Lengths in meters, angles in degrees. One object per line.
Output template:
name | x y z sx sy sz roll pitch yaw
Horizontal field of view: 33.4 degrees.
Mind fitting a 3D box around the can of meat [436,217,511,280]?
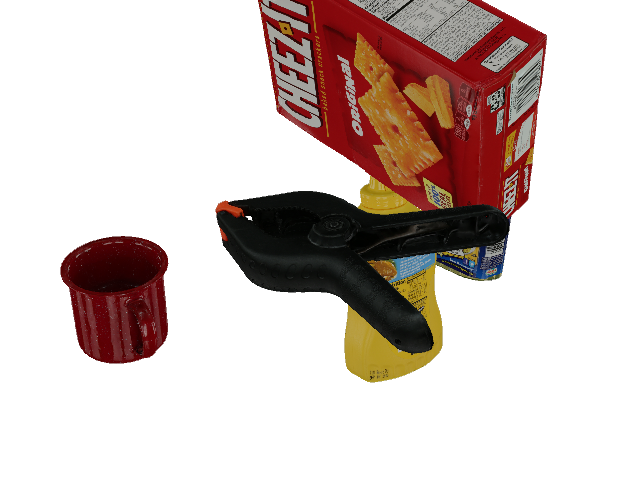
can of meat | 0.162 -0.010 1.186 0.057 0.084 0.102 -13 28 -39

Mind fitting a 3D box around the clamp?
clamp | 0.011 0.012 0.602 0.172 0.039 0.120 5 31 22

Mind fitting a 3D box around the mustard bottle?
mustard bottle | 0.061 0.024 0.947 0.096 0.192 0.058 -19 26 -30

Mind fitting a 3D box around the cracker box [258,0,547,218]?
cracker box | 0.052 -0.114 0.767 0.214 0.072 0.164 36 -26 28

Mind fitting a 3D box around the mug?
mug | -0.172 0.060 0.938 0.093 0.081 0.117 -20 37 -28
